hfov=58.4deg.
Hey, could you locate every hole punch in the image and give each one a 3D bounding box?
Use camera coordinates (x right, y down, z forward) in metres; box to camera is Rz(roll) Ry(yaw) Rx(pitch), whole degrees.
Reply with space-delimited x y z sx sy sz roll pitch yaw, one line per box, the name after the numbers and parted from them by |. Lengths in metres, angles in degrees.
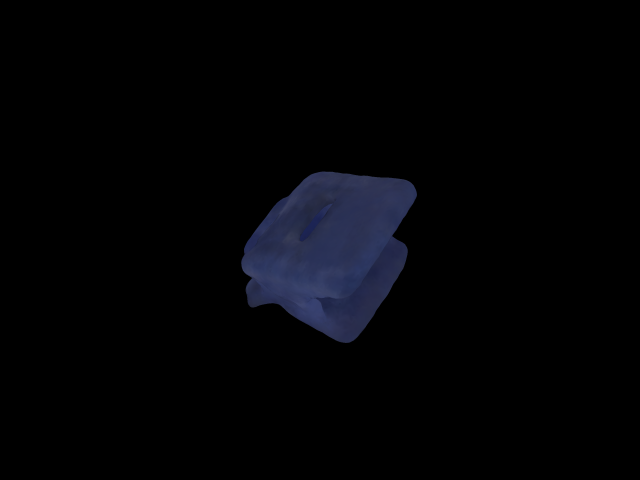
0.004 0.001 0.400 0.101 0.091 0.109 26 60 17 | hole punch
